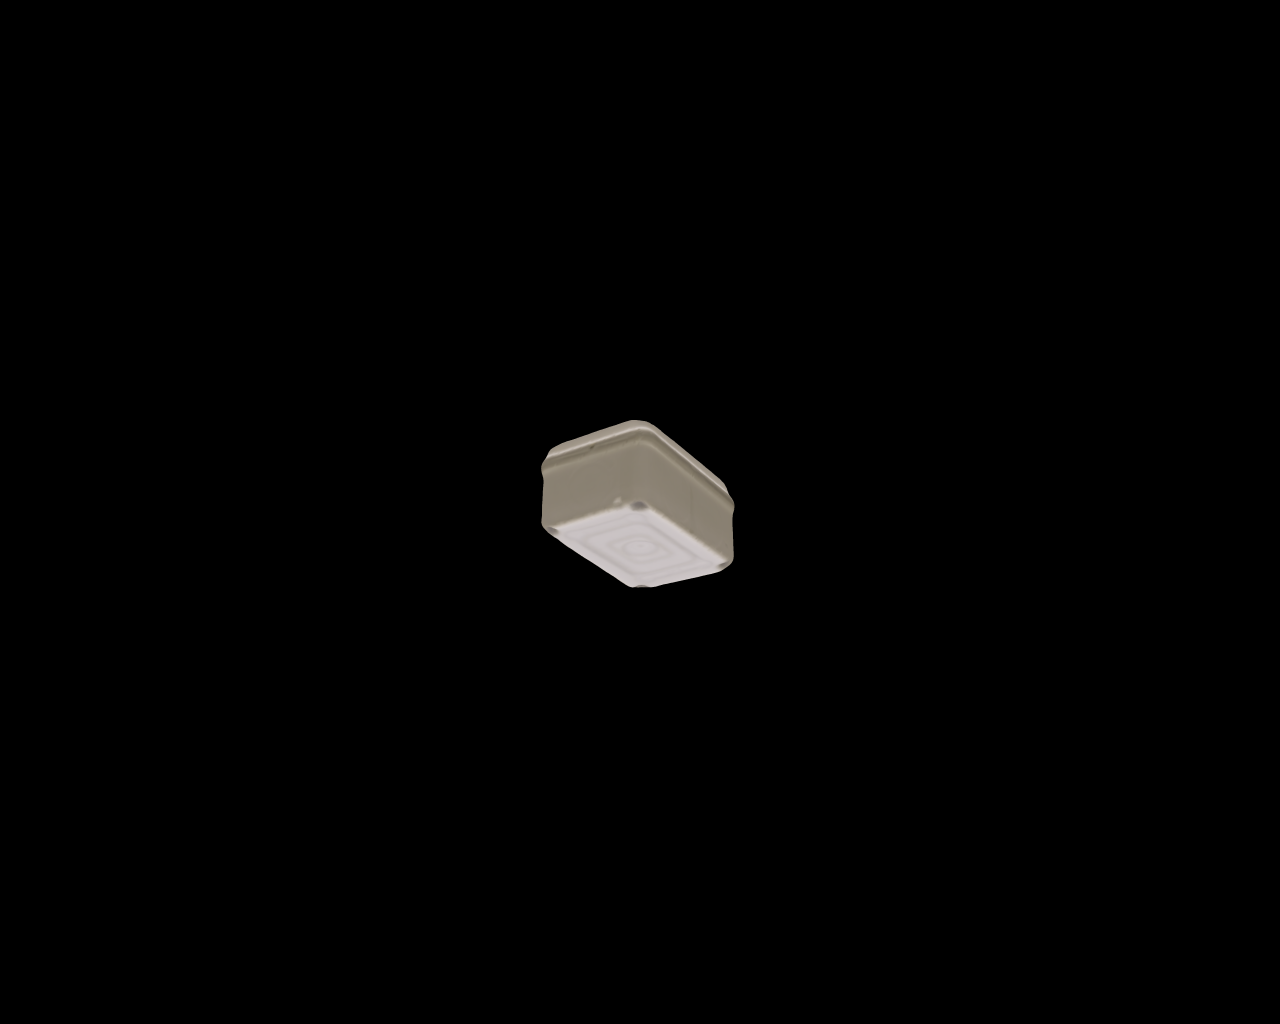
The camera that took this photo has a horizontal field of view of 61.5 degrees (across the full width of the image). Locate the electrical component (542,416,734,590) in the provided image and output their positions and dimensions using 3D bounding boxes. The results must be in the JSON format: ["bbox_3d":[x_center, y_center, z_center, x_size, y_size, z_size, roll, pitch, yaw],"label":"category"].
[{"bbox_3d":[0.001,-0.003,0.650,0.078,0.057,0.113,-16,-31,28],"label":"electrical component"}]
